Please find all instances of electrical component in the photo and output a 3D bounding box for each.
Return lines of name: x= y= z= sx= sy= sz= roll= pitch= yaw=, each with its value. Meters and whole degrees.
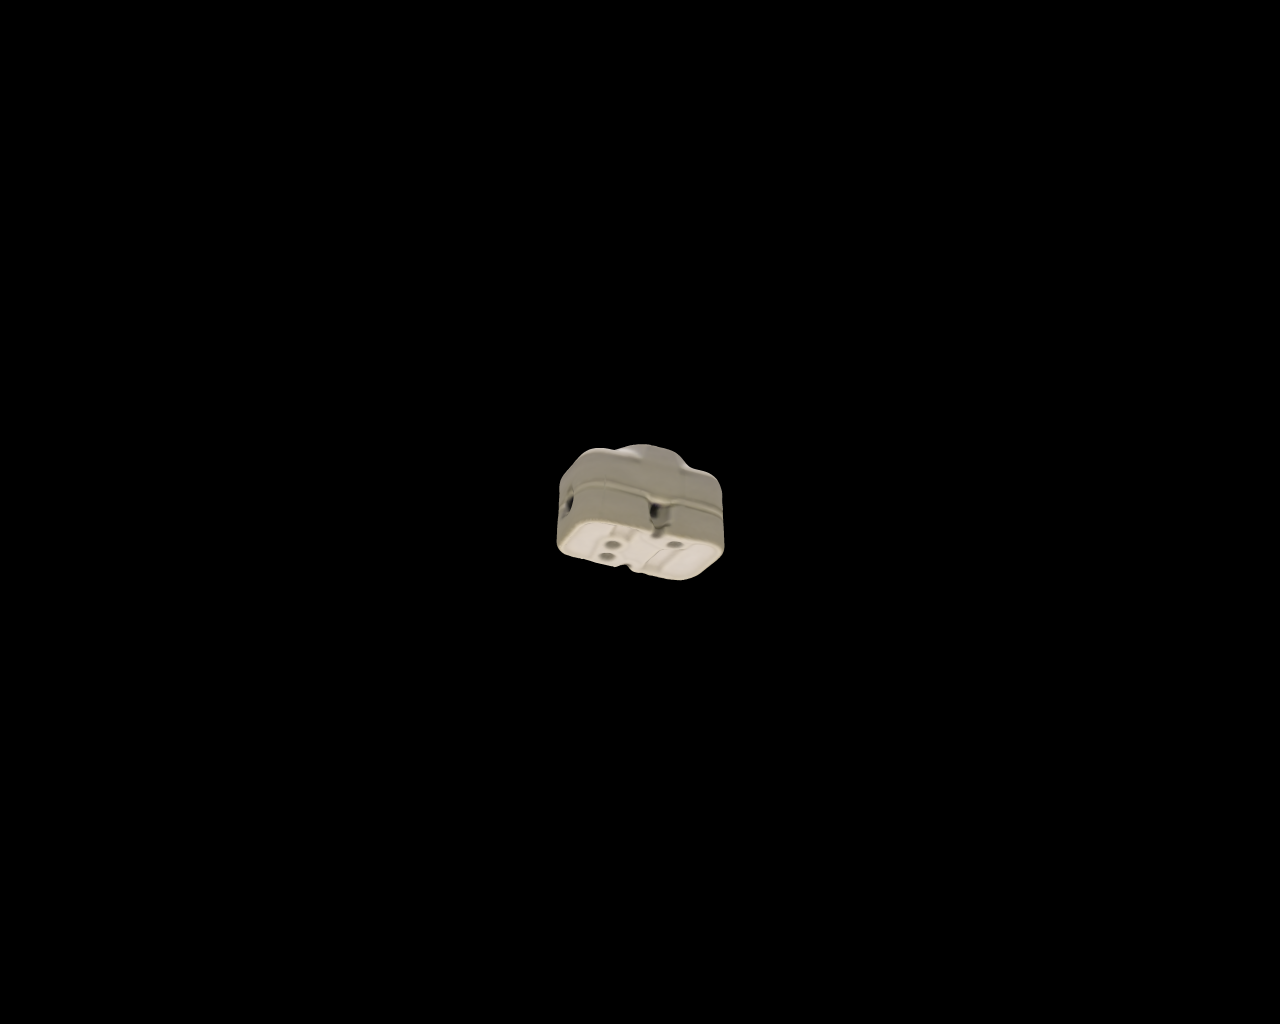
electrical component: x=0.001 y=-0.003 z=0.650 sx=0.095 sy=0.059 sz=0.053 roll=13 pitch=-32 yaw=-22
